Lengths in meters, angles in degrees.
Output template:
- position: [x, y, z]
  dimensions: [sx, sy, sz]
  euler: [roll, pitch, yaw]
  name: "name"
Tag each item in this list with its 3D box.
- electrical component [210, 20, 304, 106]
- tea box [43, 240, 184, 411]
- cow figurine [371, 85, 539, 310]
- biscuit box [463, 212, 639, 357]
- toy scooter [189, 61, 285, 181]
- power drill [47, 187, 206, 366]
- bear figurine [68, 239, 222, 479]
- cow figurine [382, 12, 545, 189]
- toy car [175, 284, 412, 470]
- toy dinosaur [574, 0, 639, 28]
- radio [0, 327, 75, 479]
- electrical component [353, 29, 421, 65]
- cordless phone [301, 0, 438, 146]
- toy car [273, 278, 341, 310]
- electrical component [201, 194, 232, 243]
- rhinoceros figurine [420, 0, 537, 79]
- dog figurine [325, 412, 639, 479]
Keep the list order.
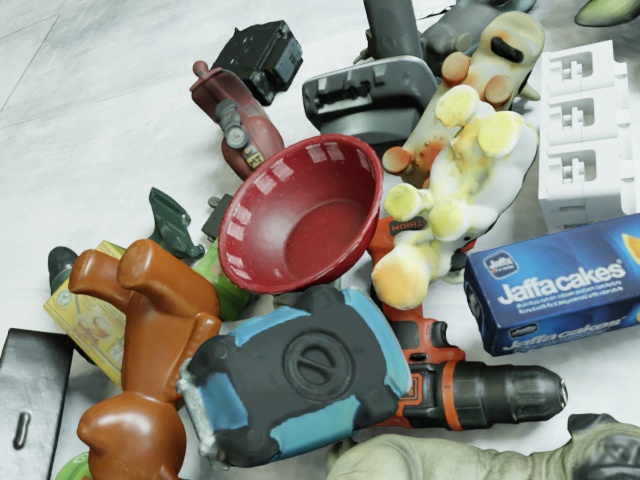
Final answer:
- position: [-0.090, -0.256, 0.781]
  dimensions: [0.134, 0.058, 0.115]
  euler: [9, 68, 36]
  name: "electrical component"
- position: [-0.189, 0.092, 0.562]
  dimensions: [0.170, 0.068, 0.098]
  euler: [42, 85, 14]
  name: "tea box"
- position: [0.103, -0.023, 0.413]
  dimensions: [0.068, 0.098, 0.167]
  euler: [39, 110, 35]
  name: "cow figurine"
- position: [0.205, 0.024, 0.371]
  dimensions: [0.203, 0.059, 0.063]
  euler: [-14, 55, 2]
  name: "biscuit box"
- position: [-0.105, -0.150, 0.669]
  dimensions: [0.075, 0.135, 0.184]
  euler: [-33, 50, 8]
  name: "toy scooter"
- position: [-0.259, 0.028, 0.686]
  dimensions: [0.207, 0.085, 0.232]
  euler: [-37, 50, 1]
  name: "power drill"
- position: [-0.159, 0.115, 0.447]
  dimensions: [0.120, 0.131, 0.196]
  euler: [-5, 59, 39]
  name: "bear figurine"
- position: [0.148, -0.123, 0.513]
  dimensions: [0.086, 0.127, 0.195]
  euler: [33, 98, 18]
  name: "cow figurine"
- position: [-0.021, 0.110, 0.401]
  dimensions: [0.162, 0.102, 0.109]
  euler: [-20, 65, -24]
  name: "toy car"
- position: [0.323, -0.275, 0.481]
  dimensions: [0.199, 0.105, 0.472]
  euler: [-27, 52, 4]
  name: "toy dinosaur"
- position: [-0.319, 0.222, 0.565]
  dimensions: [0.131, 0.073, 0.230]
  euler: [-50, 35, 45]
  name: "radio"
- position: [0.088, -0.231, 0.665]
  dimensions: [0.078, 0.045, 0.102]
  euler: [-20, 49, -17]
  name: "electrical component"
- position: [0.042, -0.193, 0.570]
  dimensions: [0.147, 0.184, 0.089]
  euler: [-3, 23, 30]
  name: "cordless phone"
- position: [-0.001, -0.002, 0.546]
  dimensions: [0.056, 0.073, 0.202]
  euler: [-2, 60, 30]
  name: "toy car"
- position: [-0.118, -0.023, 0.669]
  dimensions: [0.094, 0.021, 0.063]
  euler: [25, 77, 39]
  name: "electrical component"
- position: [0.186, -0.256, 0.604]
  dimensions: [0.190, 0.073, 0.112]
  euler: [-47, 40, -2]
  name: "rhinoceros figurine"
- position: [0.113, 0.160, 0.362]
  dimensions: [0.190, 0.121, 0.172]
  euler: [-37, 60, -8]
  name: "dog figurine"
